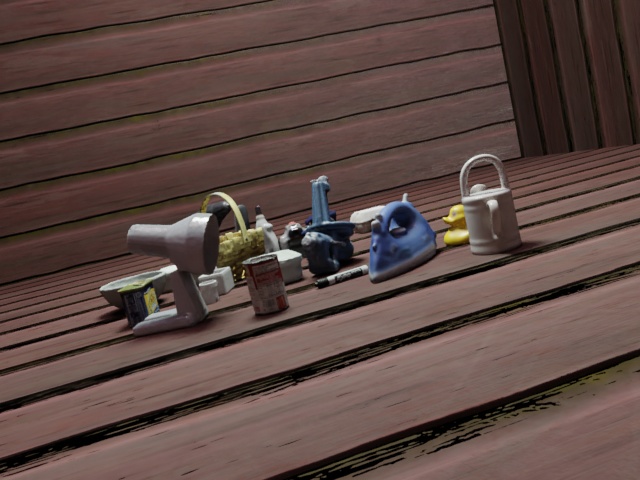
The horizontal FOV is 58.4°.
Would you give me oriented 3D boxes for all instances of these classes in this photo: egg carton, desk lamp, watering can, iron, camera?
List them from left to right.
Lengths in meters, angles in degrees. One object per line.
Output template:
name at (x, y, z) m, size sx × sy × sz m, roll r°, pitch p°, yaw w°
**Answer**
desk lamp at (-0.283, 0.061, 1.126) m, size 0.203 × 0.213 × 0.118 m, roll -12°, pitch 7°, yaw 7°
camera at (-0.058, -0.004, 1.692) m, size 0.143 × 0.101 × 0.136 m, roll -14°, pitch 7°, yaw -11°
egg carton at (0.178, -0.070, 1.915) m, size 0.150 × 0.069 × 0.107 m, roll -15°, pitch 7°, yaw -18°
iron at (0.155, -0.012, 1.203) m, size 0.118 × 0.141 × 0.259 m, roll -9°, pitch 8°, yaw 30°
watering can at (0.336, -0.076, 1.160) m, size 0.101 × 0.194 × 0.172 m, roll -15°, pitch 7°, yaw -13°

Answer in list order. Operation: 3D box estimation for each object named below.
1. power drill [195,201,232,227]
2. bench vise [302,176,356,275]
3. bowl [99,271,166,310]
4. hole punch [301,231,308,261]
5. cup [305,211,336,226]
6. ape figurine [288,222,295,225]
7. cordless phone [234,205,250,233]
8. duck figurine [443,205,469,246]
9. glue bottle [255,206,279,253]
power drill at (-0.332, -0.011, 1.809) m, size 0.228 × 0.208 × 0.076 m, roll -6°, pitch 10°, yaw 43°
bench vise at (0.018, -0.040, 1.353) m, size 0.121 × 0.220 × 0.207 m, roll -12°, pitch 7°, yaw 8°
bowl at (-0.463, 0.134, 1.448) m, size 0.167 × 0.075 × 0.167 m, roll -13°, pitch 7°, yaw 2°
hole punch at (0.014, 0.005, 1.527) m, size 0.101 × 0.091 × 0.108 m, roll -17°, pitch 8°, yaw -31°
cup at (0.007, -0.039, 1.874) m, size 0.118 × 0.095 × 0.091 m, roll -18°, pitch 9°, yaw -36°
ape figurine at (-0.084, -0.013, 1.848) m, size 0.077 × 0.092 × 0.076 m, roll -10°, pitch 8°, yaw 25°
cordless phone at (-0.246, -0.006, 1.712) m, size 0.094 × 0.185 × 0.148 m, roll -10°, pitch 8°, yaw 22°
duck figurine at (0.331, -0.039, 1.318) m, size 0.104 × 0.086 × 0.077 m, roll -13°, pitch 7°, yaw 1°
glue bottle at (-0.163, -0.016, 1.684) m, size 0.078 × 0.173 × 0.037 m, roll -10°, pitch 8°, yaw 26°
